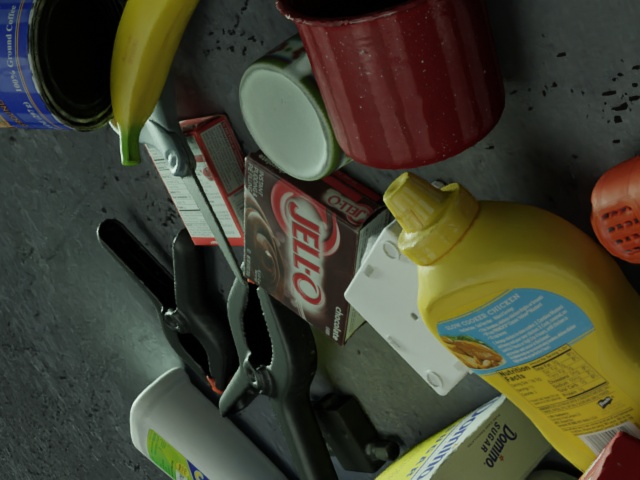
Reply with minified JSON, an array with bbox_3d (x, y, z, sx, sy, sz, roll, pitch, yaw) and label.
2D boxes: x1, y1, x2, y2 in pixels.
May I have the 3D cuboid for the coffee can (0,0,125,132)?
[{"bbox_3d":[-0.204,-0.121,0.674,0.140,0.102,0.103,4,128,24],"label":"coffee can"}]

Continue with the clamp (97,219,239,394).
[{"bbox_3d":[-0.118,0.050,0.874,0.120,0.039,0.171,19,136,43],"label":"clamp"}]

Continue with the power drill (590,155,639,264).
[{"bbox_3d":[0.209,0.026,0.397,0.187,0.057,0.185,58,153,-4],"label":"power drill"}]

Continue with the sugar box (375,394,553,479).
[{"bbox_3d":[0.073,0.154,0.673,0.048,0.093,0.176,47,148,8],"label":"sugar box"}]

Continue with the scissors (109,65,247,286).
[{"bbox_3d":[-0.102,-0.052,0.704,0.096,0.016,0.202,-31,76,53],"label":"scissors"}]

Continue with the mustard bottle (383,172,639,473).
[{"bbox_3d":[0.103,0.037,0.498,0.191,0.058,0.096,41,143,-13],"label":"mustard bottle"}]

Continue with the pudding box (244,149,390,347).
[{"bbox_3d":[-0.005,0.001,0.671,0.090,0.039,0.113,35,146,26],"label":"pudding box"}]

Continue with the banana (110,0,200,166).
[{"bbox_3d":[-0.084,-0.132,0.621,0.070,0.037,0.198,58,137,25],"label":"banana"}]

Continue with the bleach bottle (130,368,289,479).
[{"bbox_3d":[-0.062,0.229,0.964,0.251,0.068,0.103,37,146,20],"label":"bleach bottle"}]

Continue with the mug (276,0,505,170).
[{"bbox_3d":[0.034,-0.092,0.490,0.117,0.093,0.081,-117,5,-55],"label":"mug"}]

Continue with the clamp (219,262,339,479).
[{"bbox_3d":[-0.040,0.096,0.802,0.165,0.036,0.210,30,134,49],"label":"clamp"}]

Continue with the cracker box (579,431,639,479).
[{"bbox_3d":[0.202,0.184,0.478,0.214,0.072,0.164,27,157,14],"label":"cracker box"}]

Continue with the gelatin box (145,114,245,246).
[{"bbox_3d":[-0.076,-0.040,0.733,0.073,0.030,0.089,0,119,53],"label":"gelatin box"}]
